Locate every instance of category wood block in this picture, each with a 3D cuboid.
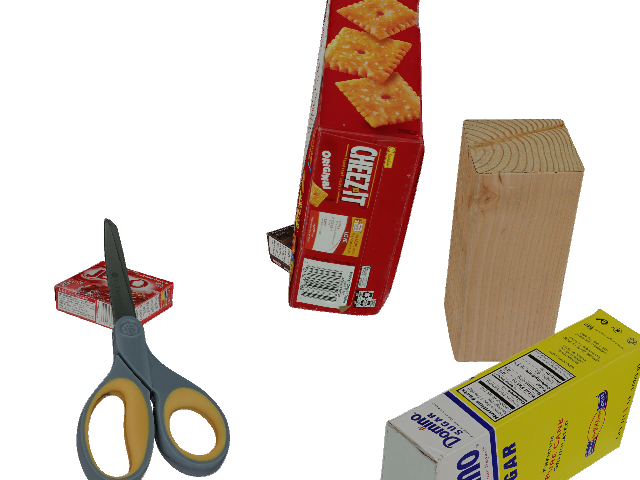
[{"bbox_3d":[0.167,0.003,0.955,0.091,0.206,0.090,0,36,-1],"label":"wood block"}]

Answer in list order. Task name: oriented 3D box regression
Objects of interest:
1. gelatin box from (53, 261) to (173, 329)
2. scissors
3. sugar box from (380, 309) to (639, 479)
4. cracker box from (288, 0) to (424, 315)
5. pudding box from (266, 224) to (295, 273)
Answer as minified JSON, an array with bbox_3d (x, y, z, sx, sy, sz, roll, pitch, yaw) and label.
[{"bbox_3d":[-0.198,0.053,1.025,0.089,0.030,0.073,16,25,24],"label":"gelatin box"},{"bbox_3d":[-0.099,0.067,0.652,0.096,0.201,0.016,13,-46,-12],"label":"scissors"},{"bbox_3d":[0.114,0.115,0.624,0.175,0.093,0.048,-24,42,-33],"label":"sugar box"},{"bbox_3d":[0.027,-0.080,0.742,0.072,0.213,0.164,8,-45,-2],"label":"cracker box"},{"bbox_3d":[0.013,0.005,1.132,0.113,0.039,0.090,-21,28,-26],"label":"pudding box"}]
